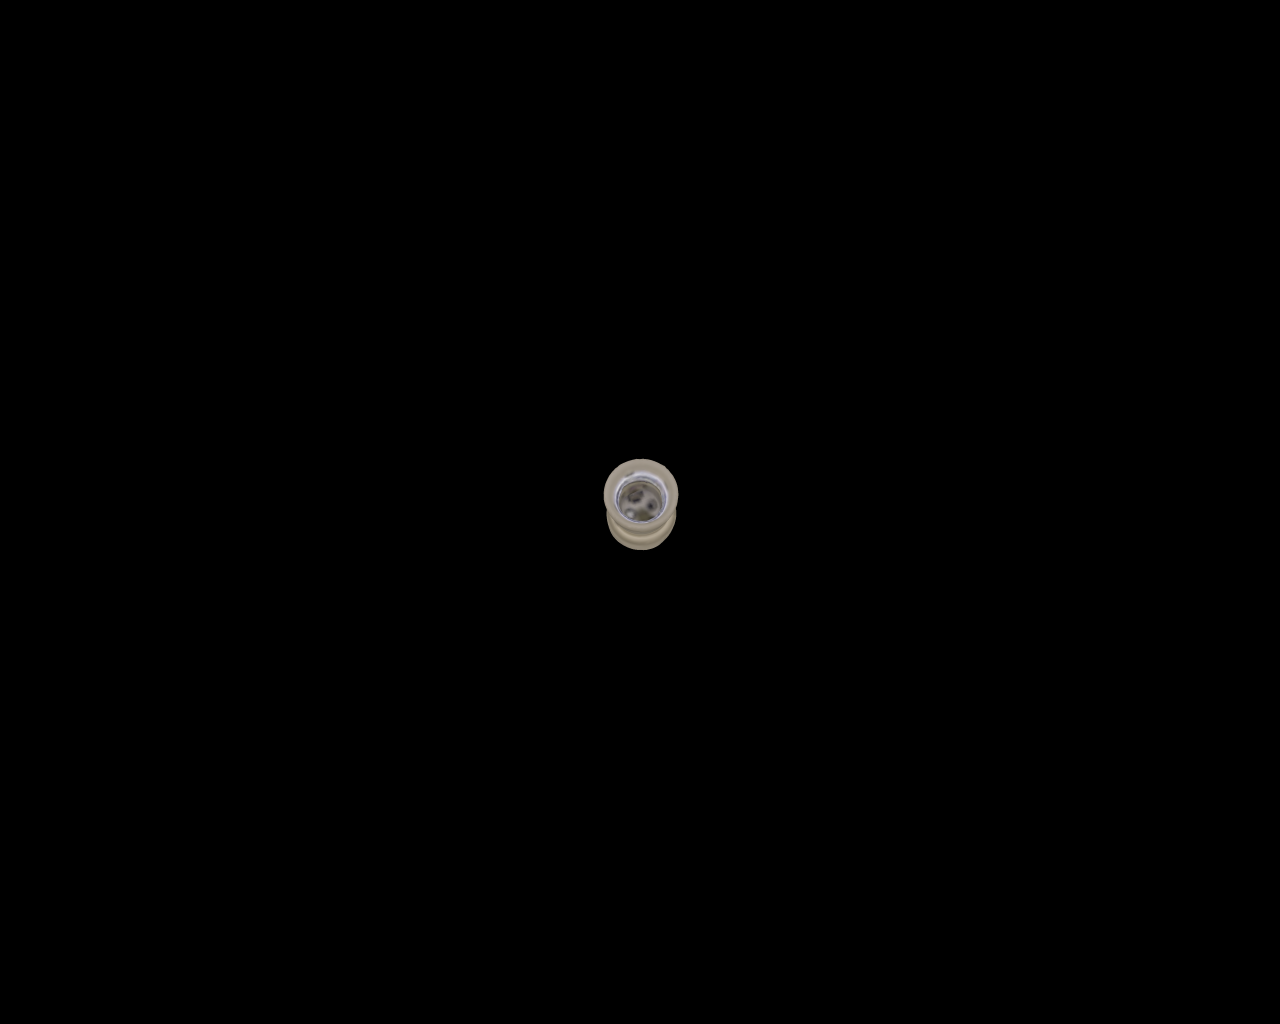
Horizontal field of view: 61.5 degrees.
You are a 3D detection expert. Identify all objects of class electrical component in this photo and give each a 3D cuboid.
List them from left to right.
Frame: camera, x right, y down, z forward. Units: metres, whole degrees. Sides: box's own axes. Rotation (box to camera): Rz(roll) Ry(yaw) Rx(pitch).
[{"bbox_3d":[0.001,-0.003,0.650,0.045,0.045,0.055,0,-18,0],"label":"electrical component"}]
